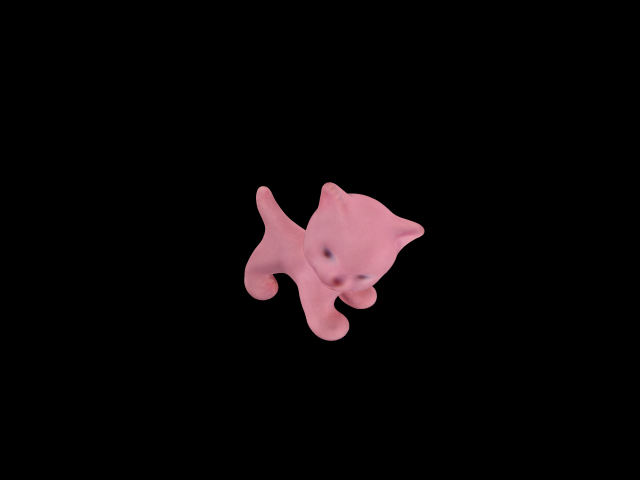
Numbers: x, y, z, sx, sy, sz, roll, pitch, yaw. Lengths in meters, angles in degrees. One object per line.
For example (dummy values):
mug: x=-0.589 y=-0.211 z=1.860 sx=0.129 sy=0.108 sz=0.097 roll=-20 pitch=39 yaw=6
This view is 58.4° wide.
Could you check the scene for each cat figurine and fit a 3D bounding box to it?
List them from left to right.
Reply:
cat figurine: x=0.004 y=0.001 z=0.400 sx=0.127 sy=0.118 sz=0.067 roll=25 pitch=45 yaw=28
